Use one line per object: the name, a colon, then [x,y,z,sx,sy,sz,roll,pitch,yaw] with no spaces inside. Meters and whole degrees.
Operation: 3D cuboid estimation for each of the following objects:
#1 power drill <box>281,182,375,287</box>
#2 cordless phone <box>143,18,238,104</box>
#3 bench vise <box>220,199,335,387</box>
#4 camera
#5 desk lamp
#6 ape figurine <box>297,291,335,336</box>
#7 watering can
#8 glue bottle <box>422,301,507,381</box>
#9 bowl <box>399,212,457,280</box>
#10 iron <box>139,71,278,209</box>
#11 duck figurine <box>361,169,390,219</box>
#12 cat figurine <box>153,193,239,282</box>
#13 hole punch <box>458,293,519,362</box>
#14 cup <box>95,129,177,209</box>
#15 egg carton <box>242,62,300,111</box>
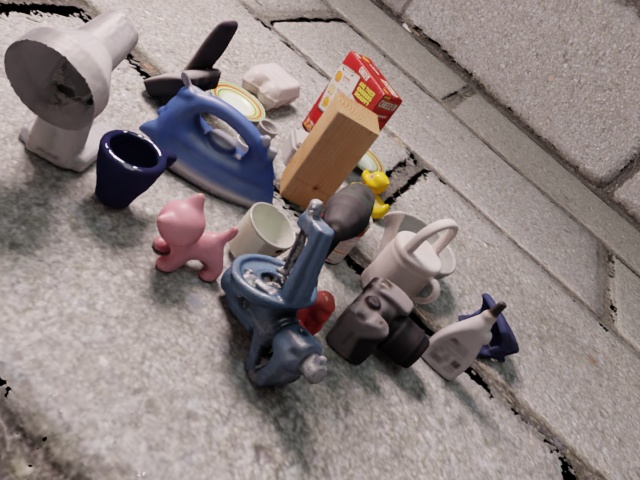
power drill: [0.008,0.003,0.863,0.075,0.208,0.230,38,31,-1]
cordless phone: [-0.232,-0.336,1.067,0.094,0.185,0.148,39,31,1]
bench vise: [-0.027,0.069,0.733,0.207,0.219,0.122,49,33,16]
camera: [0.105,0.137,0.897,0.137,0.100,0.143,42,31,5]
desk lamp: [-0.327,-0.202,0.770,0.118,0.213,0.203,33,32,-10]
ape figurine: [-0.012,0.109,0.820,0.078,0.092,0.076,-5,52,-49]
watering can: [0.160,0.026,1.007,0.172,0.194,0.101,47,32,12]
glue bottle: [0.246,0.158,0.948,0.078,0.173,0.037,43,31,7]
bowl: [0.188,0.026,1.151,0.168,0.074,0.167,27,33,-19]
iron: [-0.159,-0.163,0.965,0.259,0.141,0.118,32,32,-12]
duck figurine: [0.116,-0.104,1.231,0.104,0.086,0.078,47,32,13]
cat figurine: [-0.172,-0.010,0.779,0.128,0.117,0.067,14,39,-35]
hole punch: [0.340,0.168,1.112,0.101,0.091,0.108,18,37,-31]
cup: [-0.266,-0.093,0.809,0.118,0.095,0.091,-11,57,-52]
egg carton: [-0.113,-0.356,1.327,0.107,0.069,0.150,42,31,5]
